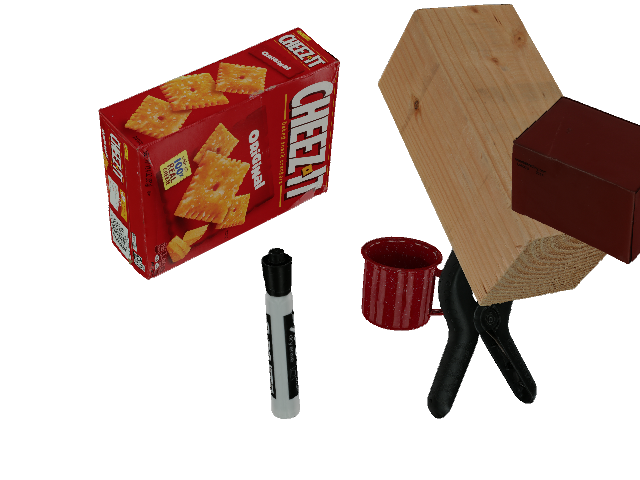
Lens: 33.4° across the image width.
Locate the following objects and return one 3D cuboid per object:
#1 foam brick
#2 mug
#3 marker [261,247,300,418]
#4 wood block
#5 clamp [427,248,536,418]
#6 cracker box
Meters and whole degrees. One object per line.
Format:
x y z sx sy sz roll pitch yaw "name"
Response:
0.150 -0.035 0.585 0.078 0.053 0.051 30 55 34 "foam brick"
0.101 0.053 1.223 0.117 0.081 0.093 11 25 17 "mug"
-0.025 0.060 0.676 0.020 0.121 0.020 -2 28 1 "marker"
0.129 -0.067 0.788 0.090 0.206 0.091 -8 -29 -25 "wood block"
0.136 0.079 0.966 0.120 0.171 0.039 -13 2 -38 "clamp"
-0.087 -0.077 0.965 0.213 0.164 0.072 -27 54 -28 "cracker box"
